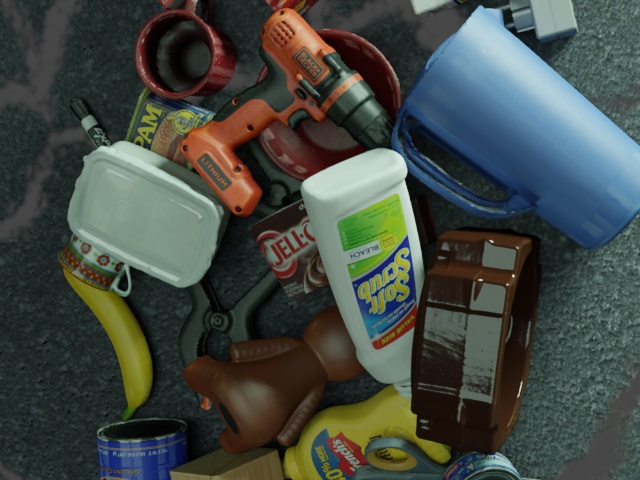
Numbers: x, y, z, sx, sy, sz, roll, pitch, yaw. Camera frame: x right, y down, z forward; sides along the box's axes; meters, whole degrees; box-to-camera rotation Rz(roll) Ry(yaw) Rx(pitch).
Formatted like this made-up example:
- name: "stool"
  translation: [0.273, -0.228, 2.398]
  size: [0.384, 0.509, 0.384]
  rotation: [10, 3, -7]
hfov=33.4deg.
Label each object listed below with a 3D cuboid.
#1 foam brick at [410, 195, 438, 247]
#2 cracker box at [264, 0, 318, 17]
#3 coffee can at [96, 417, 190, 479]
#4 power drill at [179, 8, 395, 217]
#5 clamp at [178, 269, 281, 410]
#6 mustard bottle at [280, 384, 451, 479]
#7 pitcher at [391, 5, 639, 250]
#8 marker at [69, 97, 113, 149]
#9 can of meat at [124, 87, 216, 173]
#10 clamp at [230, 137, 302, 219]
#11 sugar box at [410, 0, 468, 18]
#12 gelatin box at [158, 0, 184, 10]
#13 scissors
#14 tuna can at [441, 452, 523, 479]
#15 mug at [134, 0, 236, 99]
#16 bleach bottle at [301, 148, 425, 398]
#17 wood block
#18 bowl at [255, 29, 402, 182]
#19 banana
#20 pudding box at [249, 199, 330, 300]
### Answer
- name: "foam brick"
  translation: [0.077, -0.012, 1.119]
  size: [0.078, 0.051, 0.053]
  rotation: [-14, 91, 17]
- name: "cracker box"
  translation: [-0.048, -0.363, 1.116]
  size: [0.164, 0.072, 0.214]
  rotation: [-42, 83, 15]
- name: "coffee can"
  translation: [-0.194, 0.279, 1.195]
  size: [0.103, 0.102, 0.140]
  rotation: [-2, 94, 16]
- name: "power drill"
  translation: [-0.035, -0.111, 1.084]
  size: [0.188, 0.057, 0.184]
  rotation: [-43, 83, 13]
- name: "clamp"
  translation: [-0.099, 0.085, 1.186]
  size: [0.165, 0.036, 0.210]
  rotation: [3, 92, 16]
- name: "mustard bottle"
  translation: [0.037, 0.220, 1.144]
  size: [0.192, 0.058, 0.096]
  rotation: [-22, 109, 18]
- name: "pitcher"
  translation: [0.195, -0.094, 1.027]
  size: [0.243, 0.144, 0.149]
  rotation: [39, 117, 1]
- name: "marker"
  translation: [-0.250, -0.113, 1.222]
  size: [0.020, 0.020, 0.121]
  rotation: [-36, 84, 16]
- name: "can of meat"
  translation: [-0.165, -0.108, 1.179]
  size: [0.084, 0.057, 0.102]
  rotation: [24, 101, 10]
- name: "clamp"
  translation: [-0.046, -0.060, 1.158]
  size: [0.171, 0.039, 0.120]
  rotation: [17, 102, 7]
- name: "sugar box"
  translation: [0.166, -0.299, 1.073]
  size: [0.176, 0.048, 0.093]
  rotation: [-19, 89, 21]
- name: "gelatin box"
  translation: [-0.159, -0.309, 1.173]
  size: [0.089, 0.030, 0.073]
  rotation: [-43, 83, 15]
- name: "scissors"
  translation: [0.130, 0.232, 1.100]
  size: [0.202, 0.016, 0.096]
  rotation: [-7, 131, 6]
- name: "tuna can"
  translation: [0.165, 0.259, 1.084]
  size: [0.086, 0.034, 0.086]
  rotation: [-4, 109, -11]
- name: "mug"
  translation: [-0.139, -0.209, 1.149]
  size: [0.093, 0.081, 0.117]
  rotation: [11, 98, 15]
- name: "bleach bottle"
  translation: [0.064, 0.043, 1.038]
  size: [0.102, 0.068, 0.251]
  rotation: [-23, 116, -8]
- name: "wood block"
  translation: [-0.082, 0.337, 1.155]
  size: [0.090, 0.090, 0.206]
  rotation: [-8, 95, 47]
- name: "bowl"
  translation: [0.012, -0.138, 1.125]
  size: [0.162, 0.055, 0.162]
  rotation: [1, 95, 16]
- name: "banana"
  translation: [-0.236, 0.110, 1.228]
  size: [0.070, 0.037, 0.198]
  rotation: [-21, 89, 16]
- name: "pudding box"
  translation: [-0.007, 0.001, 1.103]
  size: [0.114, 0.039, 0.090]
  rotation: [-26, 97, 36]
